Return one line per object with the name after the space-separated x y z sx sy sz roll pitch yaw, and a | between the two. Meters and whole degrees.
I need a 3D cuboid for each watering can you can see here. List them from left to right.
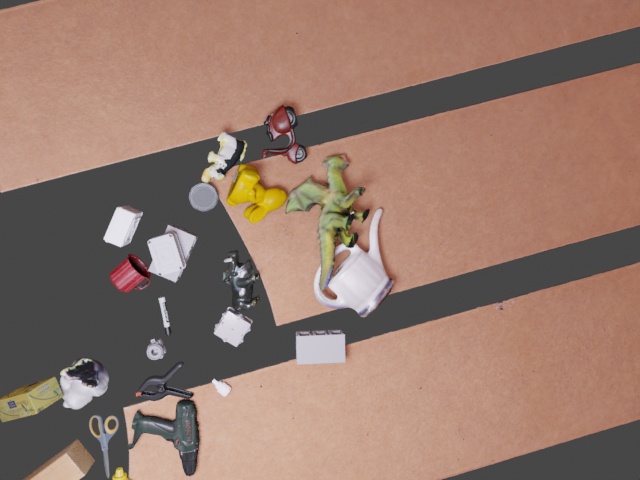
0.140 0.086 1.596 0.224 0.103 0.350 44 80 -4 | watering can

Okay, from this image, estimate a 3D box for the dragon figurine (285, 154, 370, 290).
0.005 -0.079 1.569 0.244 0.121 0.413 24 82 25 | dragon figurine

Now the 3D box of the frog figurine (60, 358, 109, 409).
-0.712 0.439 1.554 0.137 0.126 0.156 10 129 -13 | frog figurine
